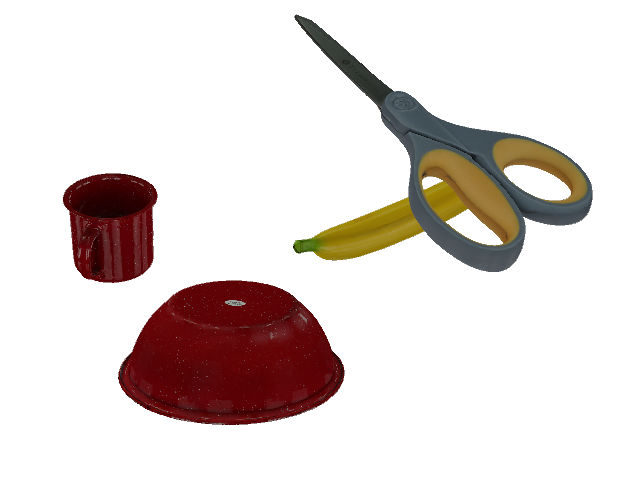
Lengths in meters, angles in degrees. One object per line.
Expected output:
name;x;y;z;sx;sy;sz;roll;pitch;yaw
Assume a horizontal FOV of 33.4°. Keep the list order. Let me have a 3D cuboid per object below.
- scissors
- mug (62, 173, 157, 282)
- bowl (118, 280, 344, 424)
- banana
scissors;0.061;-0.061;0.531;0.096;0.016;0.202;-8;46;-17
mug;-0.214;-0.005;1.075;0.093;0.081;0.117;9;33;8
bowl;-0.062;0.069;0.756;0.162;0.055;0.162;2;18;-1
banana;0.075;-0.019;0.984;0.198;0.037;0.069;-23;-2;10
